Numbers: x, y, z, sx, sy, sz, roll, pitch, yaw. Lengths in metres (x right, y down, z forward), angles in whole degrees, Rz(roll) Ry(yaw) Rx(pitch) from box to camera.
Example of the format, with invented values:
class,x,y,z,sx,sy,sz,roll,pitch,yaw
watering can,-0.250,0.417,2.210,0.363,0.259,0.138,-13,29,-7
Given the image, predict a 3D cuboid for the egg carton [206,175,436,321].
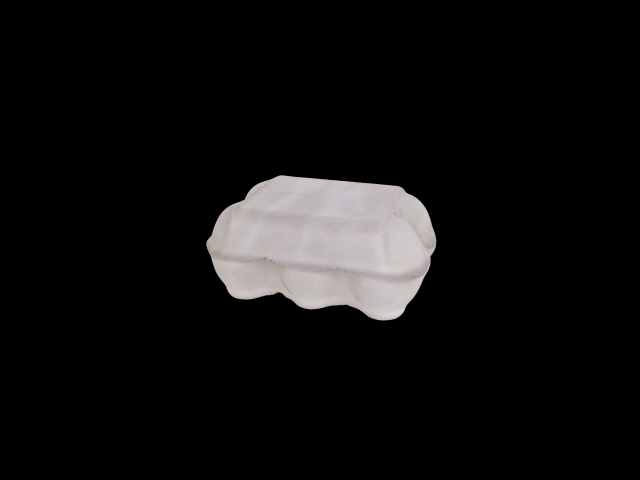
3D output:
class,x,y,z,sx,sy,sz,roll,pitch,yaw
egg carton,0.004,0.001,0.400,0.150,0.069,0.107,6,24,14
